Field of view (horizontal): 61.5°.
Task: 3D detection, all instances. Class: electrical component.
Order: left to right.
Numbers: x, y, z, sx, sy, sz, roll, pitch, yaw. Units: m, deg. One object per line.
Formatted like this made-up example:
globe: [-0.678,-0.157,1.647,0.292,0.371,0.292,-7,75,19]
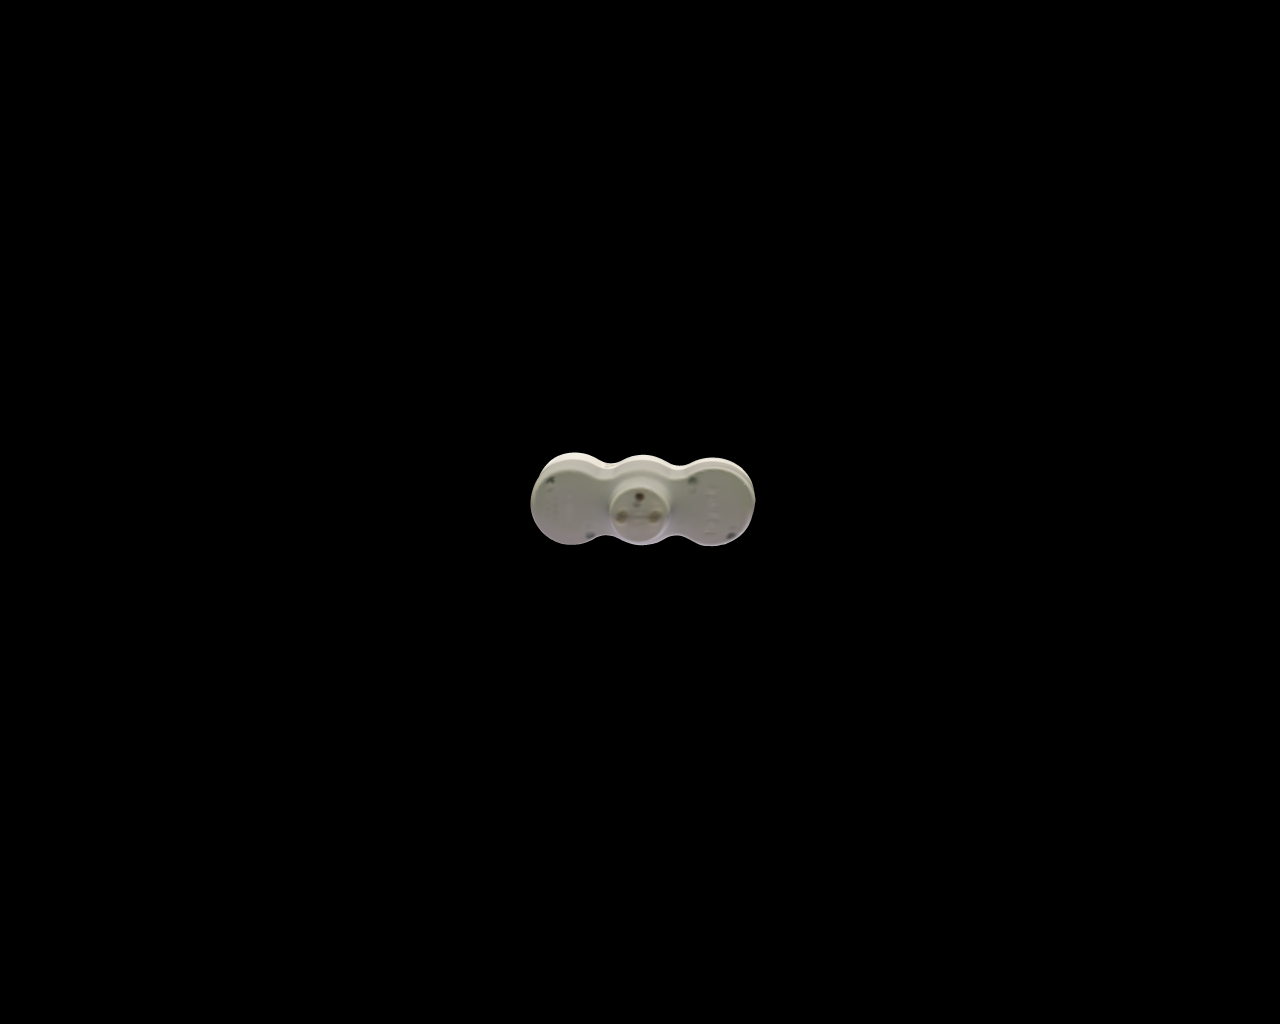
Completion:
electrical component: [0.001,-0.003,0.650,0.138,0.052,0.074,1,16,5]
